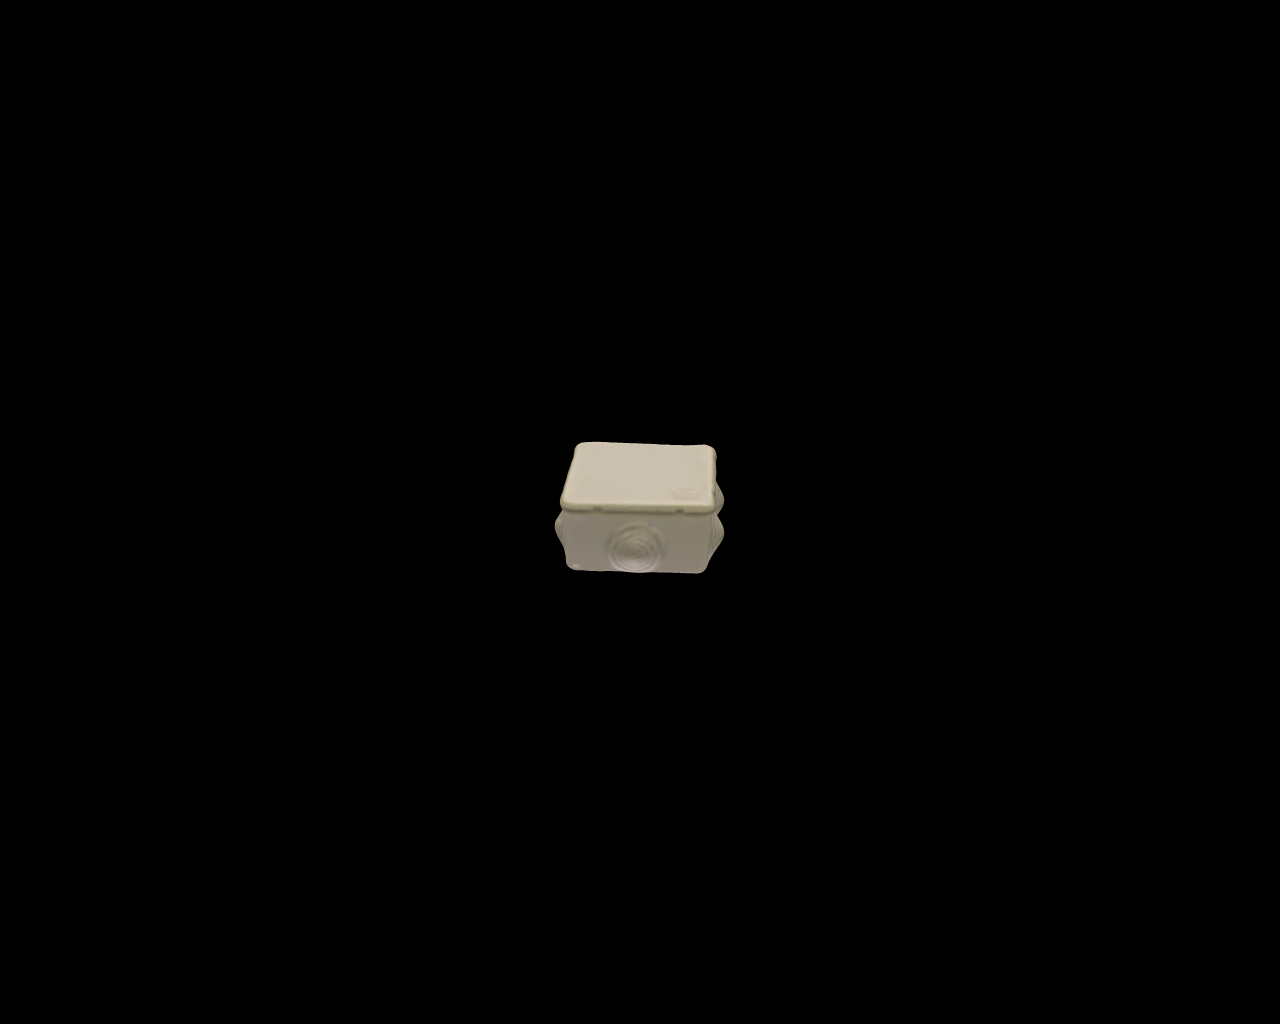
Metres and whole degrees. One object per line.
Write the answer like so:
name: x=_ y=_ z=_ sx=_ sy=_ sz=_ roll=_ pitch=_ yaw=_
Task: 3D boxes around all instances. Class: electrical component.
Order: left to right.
electrical component: x=0.001 y=-0.003 z=0.650 sx=0.100 sy=0.048 sz=0.100 roll=2 pitch=27 yaw=3
